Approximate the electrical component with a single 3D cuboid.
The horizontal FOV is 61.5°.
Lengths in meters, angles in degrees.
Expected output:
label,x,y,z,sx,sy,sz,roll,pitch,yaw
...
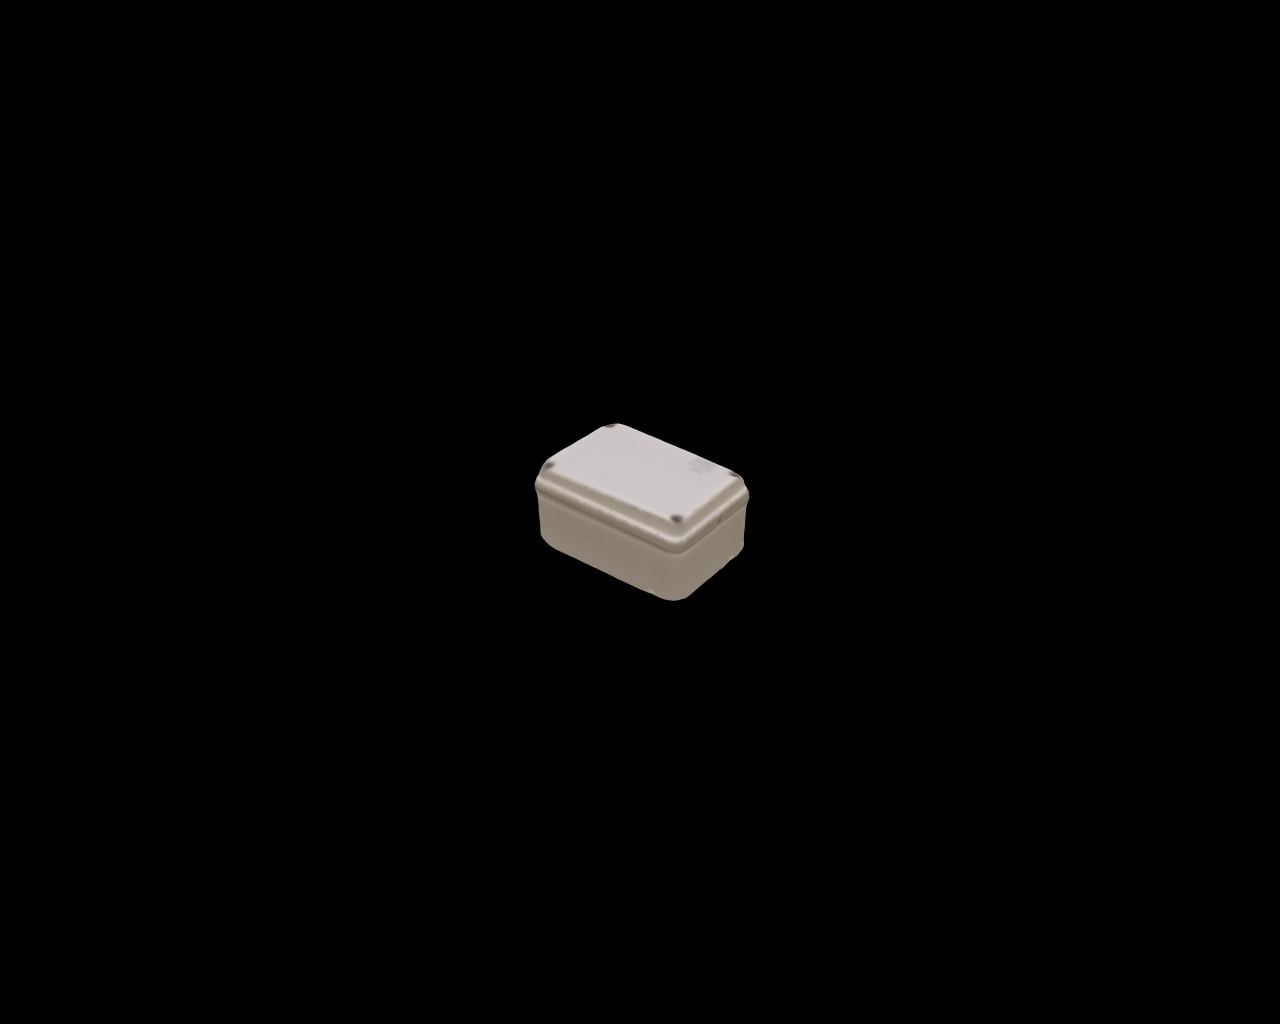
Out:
label,x,y,z,sx,sy,sz,roll,pitch,yaw
electrical component,0.001,-0.003,0.650,0.113,0.057,0.078,24,41,31
